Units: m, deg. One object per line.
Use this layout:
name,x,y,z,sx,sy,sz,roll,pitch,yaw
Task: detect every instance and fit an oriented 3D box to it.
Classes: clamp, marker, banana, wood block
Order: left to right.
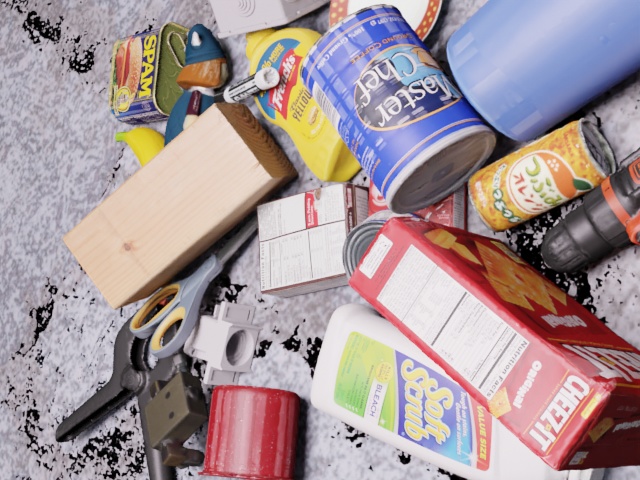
clamp,-0.179,0.155,1.103,0.165,0.036,0.210,29,95,30
banana,-0.173,-0.048,1.142,0.070,0.037,0.198,-44,55,45
wood block,-0.135,-0.034,1.036,0.206,0.090,0.091,-38,86,16
marker,-0.073,-0.145,1.029,0.121,0.020,0.020,-9,74,62

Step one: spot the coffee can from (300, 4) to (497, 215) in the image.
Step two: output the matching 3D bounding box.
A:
coffee can,0.062,-0.107,0.872,0.103,0.102,0.140,-43,68,24

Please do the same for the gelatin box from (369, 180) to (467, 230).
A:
gelatin box,0.084,-0.039,0.935,0.089,0.030,0.073,-5,78,37

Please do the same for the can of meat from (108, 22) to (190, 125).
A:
can of meat,-0.182,-0.178,1.158,0.084,0.057,0.102,-3,79,41

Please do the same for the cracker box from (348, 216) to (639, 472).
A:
cracker box,0.149,0.071,0.777,0.214,0.163,0.072,41,109,36

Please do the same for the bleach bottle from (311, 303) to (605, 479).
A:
bleach bottle,0.111,0.134,0.861,0.251,0.068,0.102,18,94,37

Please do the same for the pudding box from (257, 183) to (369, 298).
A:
pudding box,-0.007,0.001,0.995,0.114,0.039,0.090,-14,73,38

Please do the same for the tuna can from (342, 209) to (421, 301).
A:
tuna can,0.064,0.017,0.914,0.086,0.033,0.086,17,122,28

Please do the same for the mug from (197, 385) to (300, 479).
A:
mug,-0.067,0.179,0.984,0.117,0.093,0.081,-20,62,62

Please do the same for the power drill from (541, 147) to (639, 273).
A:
power drill,0.243,0.013,0.743,0.185,0.057,0.187,-41,35,30

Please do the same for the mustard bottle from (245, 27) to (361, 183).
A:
mustard bottle,-0.016,-0.147,1.018,0.192,0.058,0.096,50,125,34

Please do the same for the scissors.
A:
scissors,-0.108,0.043,1.043,0.202,0.016,0.096,-37,38,15

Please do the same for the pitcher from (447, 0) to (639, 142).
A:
pitcher,0.208,-0.191,0.798,0.243,0.144,0.149,-38,63,30
